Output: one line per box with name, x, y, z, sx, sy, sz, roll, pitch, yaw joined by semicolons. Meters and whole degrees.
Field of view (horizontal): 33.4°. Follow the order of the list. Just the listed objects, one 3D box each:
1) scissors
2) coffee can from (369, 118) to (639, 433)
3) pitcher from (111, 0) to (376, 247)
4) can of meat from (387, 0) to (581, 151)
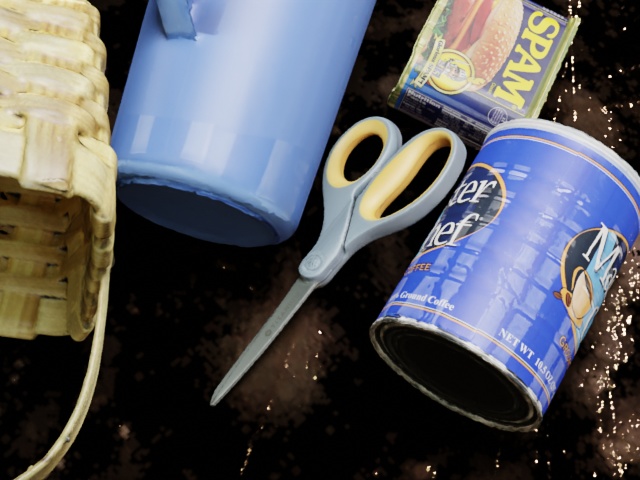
scissors;-0.004;0.001;0.615;0.202;0.016;0.096;-41;43;3
coffee can;0.105;0.019;0.587;0.103;0.103;0.140;33;69;2
pitcher;-0.040;-0.129;0.588;0.149;0.145;0.243;20;74;-17
can of meat;0.099;-0.108;0.654;0.084;0.057;0.102;27;69;2
